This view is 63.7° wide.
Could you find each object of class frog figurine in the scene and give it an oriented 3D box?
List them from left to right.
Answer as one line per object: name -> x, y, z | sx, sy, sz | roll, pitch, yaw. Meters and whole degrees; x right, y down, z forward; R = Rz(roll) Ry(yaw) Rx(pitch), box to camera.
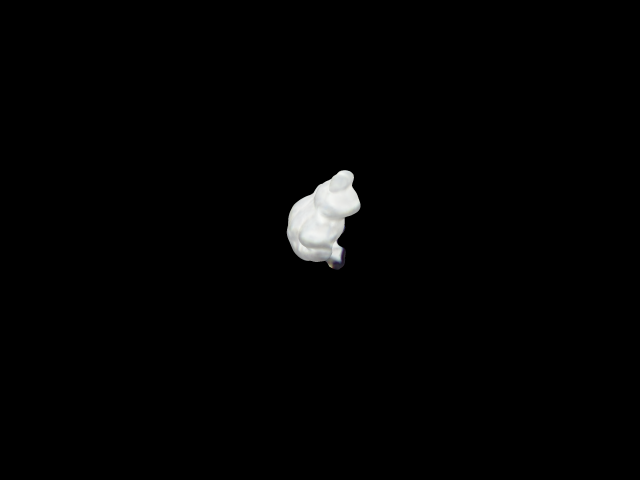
frog figurine -> 0.003, -0.043, 0.850 | 0.123, 0.140, 0.156 | 16, -34, 11
